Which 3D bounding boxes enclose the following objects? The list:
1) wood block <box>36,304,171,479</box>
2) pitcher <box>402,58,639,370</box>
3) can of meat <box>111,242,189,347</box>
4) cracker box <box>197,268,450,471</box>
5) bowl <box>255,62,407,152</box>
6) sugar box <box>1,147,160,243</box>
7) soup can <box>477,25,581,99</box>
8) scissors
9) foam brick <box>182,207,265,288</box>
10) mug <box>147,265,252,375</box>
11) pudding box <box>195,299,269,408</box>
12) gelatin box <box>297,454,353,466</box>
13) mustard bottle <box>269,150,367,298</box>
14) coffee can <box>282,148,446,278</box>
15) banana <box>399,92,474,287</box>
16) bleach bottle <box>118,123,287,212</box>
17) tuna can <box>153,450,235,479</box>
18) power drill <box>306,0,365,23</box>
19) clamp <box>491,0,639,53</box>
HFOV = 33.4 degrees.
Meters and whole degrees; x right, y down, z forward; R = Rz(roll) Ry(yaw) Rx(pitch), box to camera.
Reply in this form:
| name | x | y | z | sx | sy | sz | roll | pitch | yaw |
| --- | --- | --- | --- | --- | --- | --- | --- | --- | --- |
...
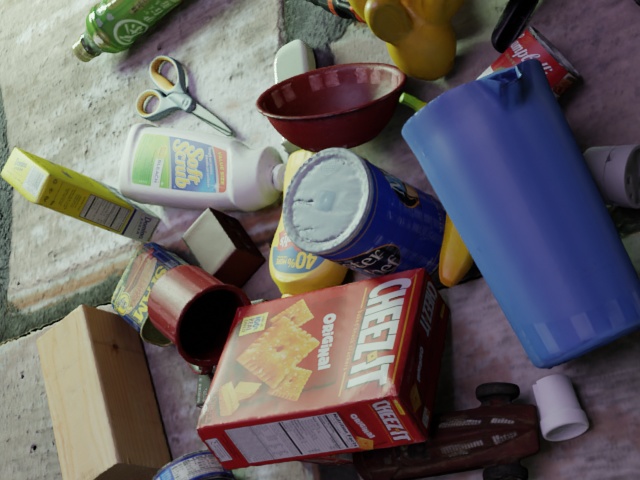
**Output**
| name | x | y | z | sx | sy | sz | roll | pitch | yaw |
| --- | --- | --- | --- | --- | --- | --- | --- | --- | --- |
| wood block | -0.252 | 0.191 | 1.241 | 0.090 | 0.090 | 0.206 | -36 | 54 | 24 |
| pitcher | 0.176 | -0.017 | 0.909 | 0.145 | 0.149 | 0.243 | -30 | 79 | 28 |
| can of meat | -0.193 | 0.062 | 1.261 | 0.084 | 0.057 | 0.102 | 32 | 95 | 44 |
| cracker box | 0.003 | 0.120 | 1.005 | 0.214 | 0.072 | 0.164 | -14 | 36 | 27 |
| bowl | 0.016 | -0.135 | 1.123 | 0.162 | 0.161 | 0.055 | 12 | 124 | 41 |
| sugar box | -0.289 | -0.053 | 1.299 | 0.093 | 0.175 | 0.048 | 34 | 99 | 41 |
| soup can | 0.186 | -0.143 | 1.012 | 0.102 | 0.068 | 0.068 | -45 | 52 | 20 |
| scissors | -0.179 | -0.160 | 1.354 | 0.096 | 0.016 | 0.202 | -48 | 50 | 18 |
| foam brick | -0.109 | 0.010 | 1.212 | 0.051 | 0.052 | 0.078 | -49 | 52 | 15 |
| mug | -0.131 | 0.087 | 1.137 | 0.082 | 0.093 | 0.117 | 30 | 127 | 49 |
| pudding box | -0.088 | 0.126 | 1.162 | 0.090 | 0.039 | 0.113 | -14 | 66 | 36 |
| gelatin box | -0.011 | 0.203 | 1.048 | 0.089 | 0.073 | 0.030 | -6 | 72 | 38 |
| mustard bottle | -0.008 | 0.001 | 1.127 | 0.096 | 0.058 | 0.191 | 3 | 77 | 40 |
| coffee can | 0.047 | -0.019 | 1.033 | 0.103 | 0.140 | 0.103 | -15 | 66 | 35 |
| banana | 0.127 | -0.051 | 1.033 | 0.037 | 0.069 | 0.198 | 120 | 140 | -68 |
| bleach bottle | -0.127 | -0.085 | 1.255 | 0.251 | 0.068 | 0.102 | 5 | 78 | 38 |
| tuna can | -0.132 | 0.258 | 1.121 | 0.086 | 0.086 | 0.034 | -43 | 54 | 20 |
| power drill | 0.068 | -0.331 | 1.184 | 0.185 | 0.057 | 0.188 | 28 | 96 | 38 |
| clamp | 0.233 | -0.288 | 1.044 | 0.165 | 0.036 | 0.210 | -18 | 64 | 37 |
